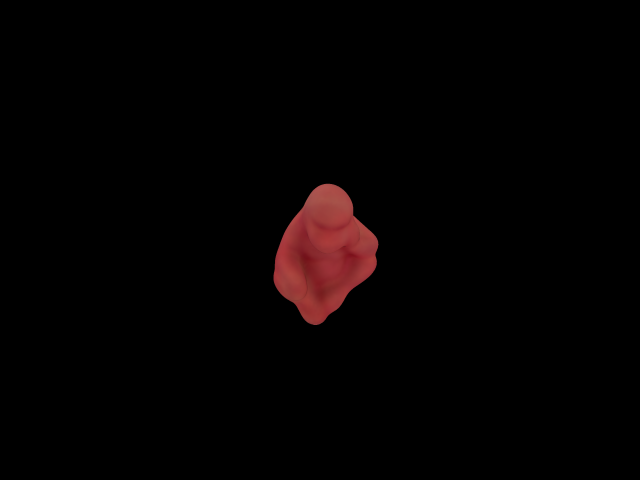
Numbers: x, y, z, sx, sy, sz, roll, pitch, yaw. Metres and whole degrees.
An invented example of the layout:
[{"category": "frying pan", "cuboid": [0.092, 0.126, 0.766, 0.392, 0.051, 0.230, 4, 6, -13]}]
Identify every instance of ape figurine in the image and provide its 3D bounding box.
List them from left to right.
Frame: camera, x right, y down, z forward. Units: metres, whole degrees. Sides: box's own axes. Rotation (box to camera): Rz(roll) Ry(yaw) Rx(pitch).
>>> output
[{"category": "ape figurine", "cuboid": [0.004, 0.001, 0.400, 0.078, 0.092, 0.076, -7, 47, -6]}]
